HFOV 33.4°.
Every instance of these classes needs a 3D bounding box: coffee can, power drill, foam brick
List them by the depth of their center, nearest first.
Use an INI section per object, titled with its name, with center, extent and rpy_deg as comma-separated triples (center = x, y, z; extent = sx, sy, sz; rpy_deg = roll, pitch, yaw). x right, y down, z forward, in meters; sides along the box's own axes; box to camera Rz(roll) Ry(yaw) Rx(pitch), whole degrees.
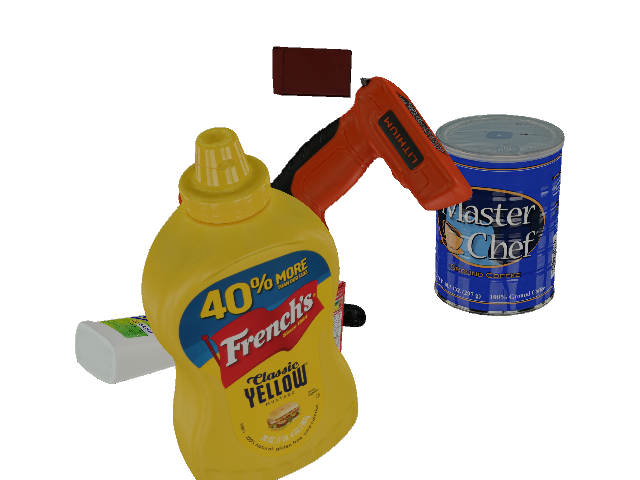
[power drill]
center = 0.008, -0.008, 0.743
extent = 0.188, 0.184, 0.057
rpy_deg = -35, -14, 14
[coffee can]
center = 0.146, -0.023, 0.886
extent = 0.103, 0.140, 0.103
rpy_deg = -2, 24, 1
[foam brick]
center = -0.010, -0.181, 1.149
extent = 0.078, 0.051, 0.053
rpy_deg = 0, 11, -13

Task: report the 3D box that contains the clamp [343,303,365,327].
[clamp]
center = -0.076, 0.081, 1.210
extent = 0.210, 0.036, 0.164
rpy_deg = 17, 23, 30

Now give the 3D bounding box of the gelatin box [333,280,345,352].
[gelatin box]
center = -0.023, 0.066, 0.975
extent = 0.089, 0.073, 0.030
rpy_deg = 13, 20, 26

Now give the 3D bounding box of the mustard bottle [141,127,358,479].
[mustard bottle]
center = -0.036, 0.032, 0.519
extent = 0.096, 0.191, 0.058
rpy_deg = -20, 37, -18

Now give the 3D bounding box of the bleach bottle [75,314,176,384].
[bleach bottle]
center = -0.202, 0.131, 1.463
extent = 0.250, 0.068, 0.103
rpy_deg = -10, 24, -42
